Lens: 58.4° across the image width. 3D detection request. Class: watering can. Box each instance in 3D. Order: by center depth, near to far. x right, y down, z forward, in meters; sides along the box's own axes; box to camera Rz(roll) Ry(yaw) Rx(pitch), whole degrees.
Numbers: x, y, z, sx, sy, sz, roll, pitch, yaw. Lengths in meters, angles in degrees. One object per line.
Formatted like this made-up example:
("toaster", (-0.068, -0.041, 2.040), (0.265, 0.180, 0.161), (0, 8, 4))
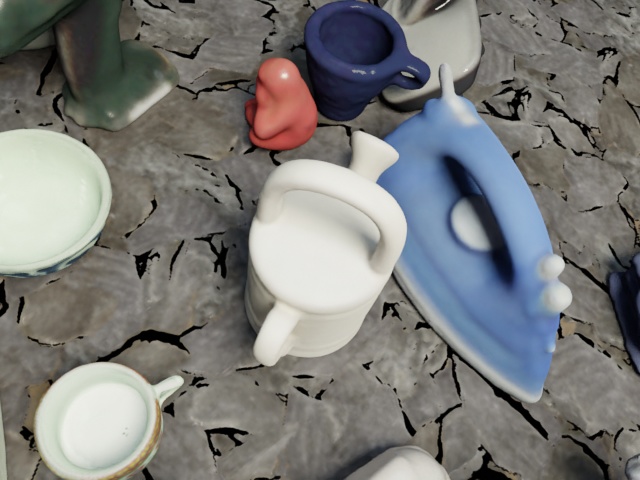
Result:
("watering can", (0.002, 0.001, 0.395), (0.101, 0.194, 0.173), (7, 63, -5))

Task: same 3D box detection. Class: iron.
("iron", (0.130, -0.006, 0.450), (0.119, 0.141, 0.258), (-20, 69, -18))

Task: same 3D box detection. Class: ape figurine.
("ape figurine", (-0.037, -0.126, 0.509), (0.076, 0.092, 0.078), (25, 63, 4))

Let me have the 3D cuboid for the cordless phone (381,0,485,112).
("cordless phone", (0.115, -0.222, 0.529), (0.094, 0.185, 0.147), (1, 64, -8))

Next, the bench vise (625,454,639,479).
("bench vise", (0.260, 0.222, 0.313), (0.207, 0.220, 0.122), (38, 64, 10))

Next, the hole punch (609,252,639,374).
("hole punch", (0.314, 0.057, 0.477), (0.101, 0.091, 0.108), (-1, 64, -10))

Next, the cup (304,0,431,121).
("cup", (0.039, -0.152, 0.533), (0.117, 0.095, 0.092), (23, 63, 3))

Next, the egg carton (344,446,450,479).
("egg carton", (0.036, 0.209, 0.368), (0.150, 0.069, 0.107), (-31, 72, -22))

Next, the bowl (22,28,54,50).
("bowl", (-0.277, -0.235, 0.534), (0.167, 0.075, 0.167), (4, 63, -7))

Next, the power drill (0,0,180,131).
("power drill", (-0.171, -0.195, 0.456), (0.075, 0.208, 0.230), (36, 64, 9))
